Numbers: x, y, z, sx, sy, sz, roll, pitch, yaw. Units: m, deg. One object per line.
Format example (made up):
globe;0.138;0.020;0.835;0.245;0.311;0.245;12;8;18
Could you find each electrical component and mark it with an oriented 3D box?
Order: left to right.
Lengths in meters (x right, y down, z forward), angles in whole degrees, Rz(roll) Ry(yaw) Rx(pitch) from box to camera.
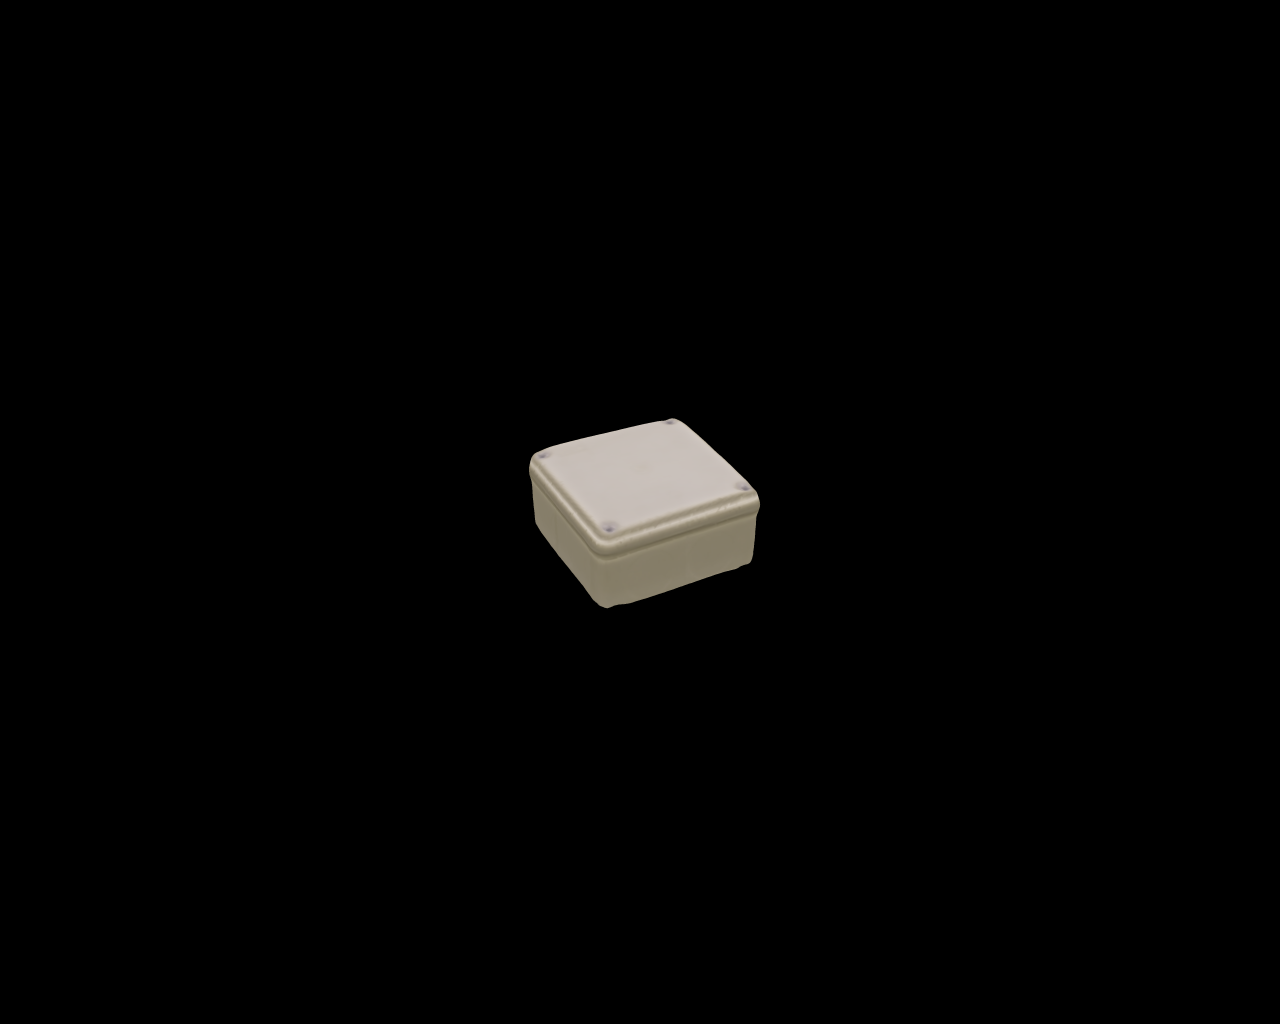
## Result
electrical component;0.001;-0.003;0.650;0.109;0.056;0.109;-16;37;-22
